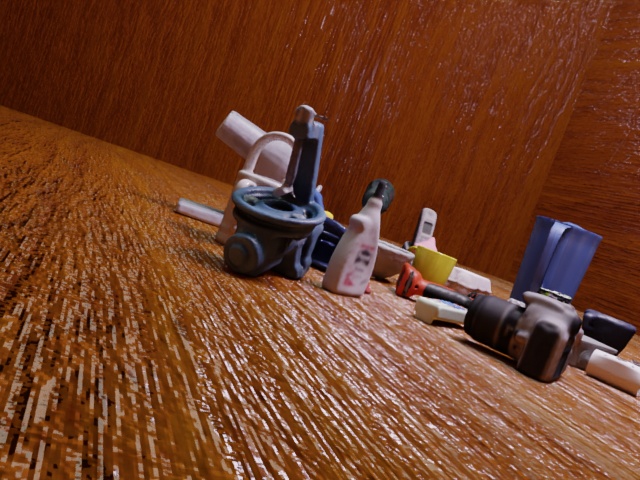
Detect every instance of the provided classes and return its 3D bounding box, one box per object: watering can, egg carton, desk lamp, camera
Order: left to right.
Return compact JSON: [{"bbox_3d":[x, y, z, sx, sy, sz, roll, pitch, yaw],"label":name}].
[{"bbox_3d":[-0.145,-0.124,1.099,0.204,0.213,0.117,19,5,-16],"label":"desk lamp"},{"bbox_3d":[-0.087,-0.076,0.910,0.101,0.194,0.173,20,5,-3],"label":"watering can"},{"bbox_3d":[0.343,0.108,1.380,0.107,0.069,0.151,24,6,38],"label":"egg carton"},{"bbox_3d":[0.279,0.118,0.787,0.136,0.101,0.144,23,5,32],"label":"camera"}]

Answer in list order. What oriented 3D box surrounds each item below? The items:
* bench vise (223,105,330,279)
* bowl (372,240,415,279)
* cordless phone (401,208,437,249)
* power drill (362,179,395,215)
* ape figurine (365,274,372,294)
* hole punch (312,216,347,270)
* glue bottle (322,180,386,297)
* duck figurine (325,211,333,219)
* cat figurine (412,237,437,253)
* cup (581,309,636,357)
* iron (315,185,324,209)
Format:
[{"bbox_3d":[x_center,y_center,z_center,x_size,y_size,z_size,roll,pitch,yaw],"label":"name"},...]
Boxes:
[{"bbox_3d":[-0.043,-0.062,0.759,0.121,0.220,0.207,20,5,1],"label":"bench vise"},{"bbox_3d":[0.107,0.035,1.183,0.167,0.075,0.167,20,5,-1],"label":"bowl"},{"bbox_3d":[0.298,0.016,1.551,0.148,0.185,0.093,17,6,-35],"label":"cordless phone"},{"bbox_3d":[0.113,-0.045,1.319,0.075,0.208,0.230,20,5,4],"label":"power drill"},{"bbox_3d":[0.064,0.031,0.931,0.076,0.092,0.078,21,5,13],"label":"ape figurine"},{"bbox_3d":[0.009,0.004,1.031,0.108,0.091,0.101,22,5,27],"label":"hole punch"},{"bbox_3d":[0.060,-0.004,0.825,0.037,0.173,0.078,23,6,37],"label":"glue bottle"},{"bbox_3d":[0.002,-0.035,1.483,0.078,0.086,0.104,16,6,-40],"label":"duck figurine"},{"bbox_3d":[0.281,0.054,1.449,0.128,0.118,0.067,19,5,-11],"label":"cat figurine"},{"bbox_3d":[0.514,0.184,1.059,0.118,0.095,0.091,17,5,-31],"label":"cup"},{"bbox_3d":[-0.052,-0.056,1.158,0.118,0.141,0.259,21,5,14],"label":"iron"}]
